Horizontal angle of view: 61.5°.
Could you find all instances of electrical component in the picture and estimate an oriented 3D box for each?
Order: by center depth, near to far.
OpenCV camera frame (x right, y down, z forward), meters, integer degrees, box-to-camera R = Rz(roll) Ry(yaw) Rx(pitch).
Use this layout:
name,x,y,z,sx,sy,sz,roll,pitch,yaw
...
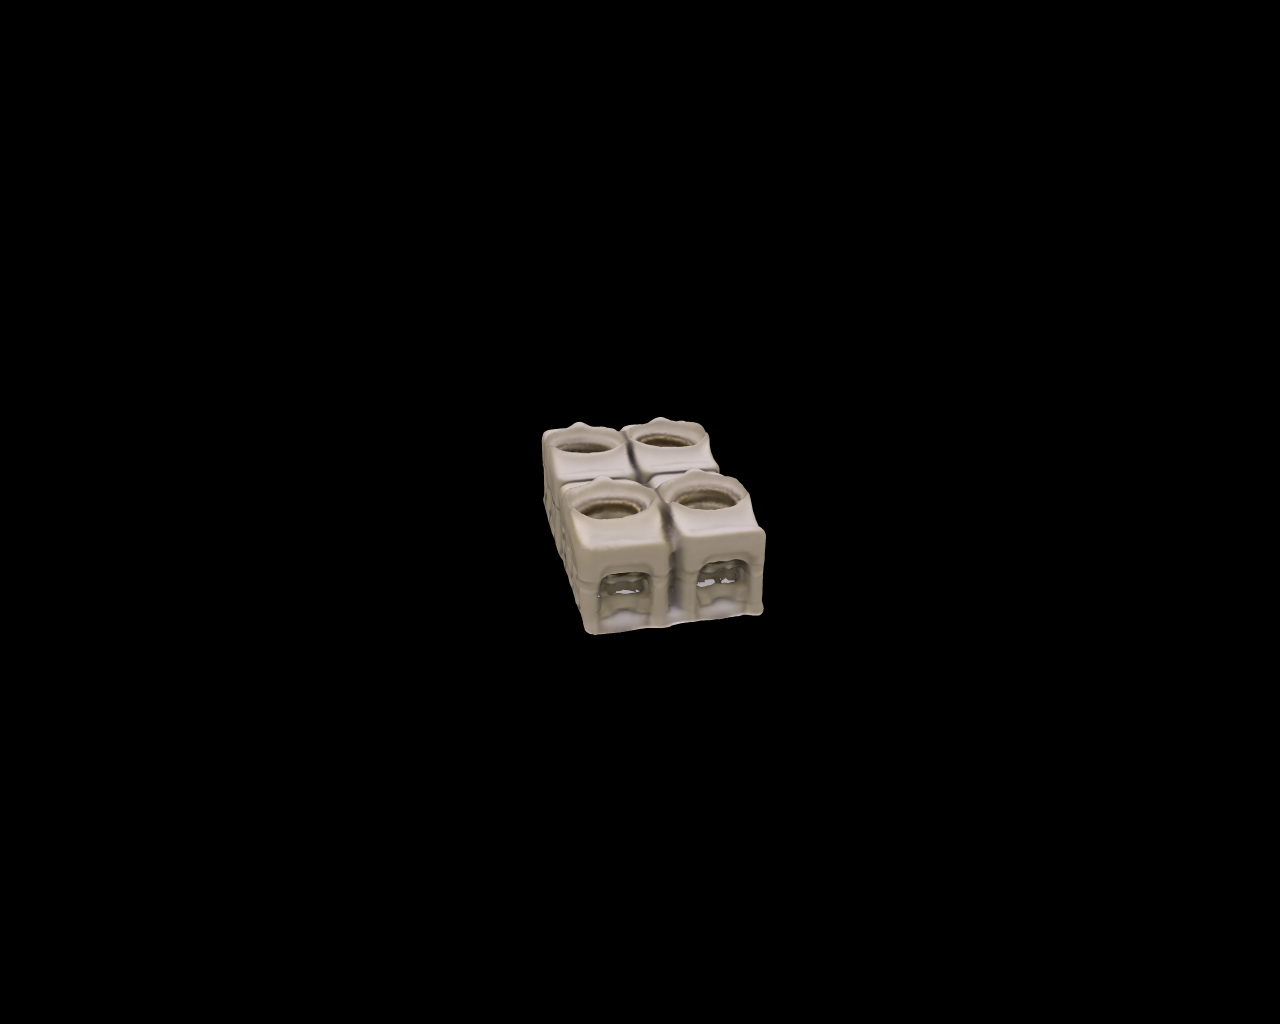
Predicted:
name,x,y,z,sx,sy,sz,roll,pitch,yaw
electrical component,0.001,-0.003,0.650,0.105,0.060,0.186,-5,25,-10
